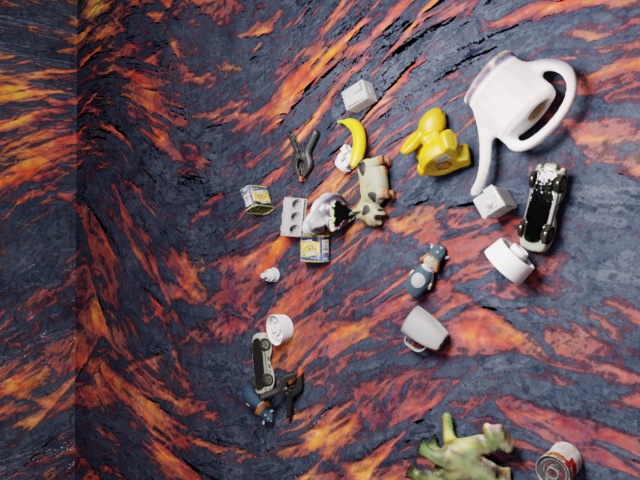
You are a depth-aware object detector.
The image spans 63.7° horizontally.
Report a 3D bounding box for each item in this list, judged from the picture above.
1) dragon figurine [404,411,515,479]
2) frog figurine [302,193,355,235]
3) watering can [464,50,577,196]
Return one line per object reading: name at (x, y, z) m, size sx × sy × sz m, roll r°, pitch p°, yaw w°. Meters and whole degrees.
dragon figurine at (0.347, 0.585, 1.248) m, size 0.245 × 0.123 × 0.403 m, roll 26°, pitch 115°, yaw 30°
frog figurine at (0.005, -0.078, 1.543) m, size 0.159 × 0.121 × 0.140 m, roll -3°, pitch 43°, yaw 46°
watering can at (0.421, -0.286, 1.200) m, size 0.342 × 0.104 × 0.228 m, roll -49°, pitch 58°, yaw 28°
